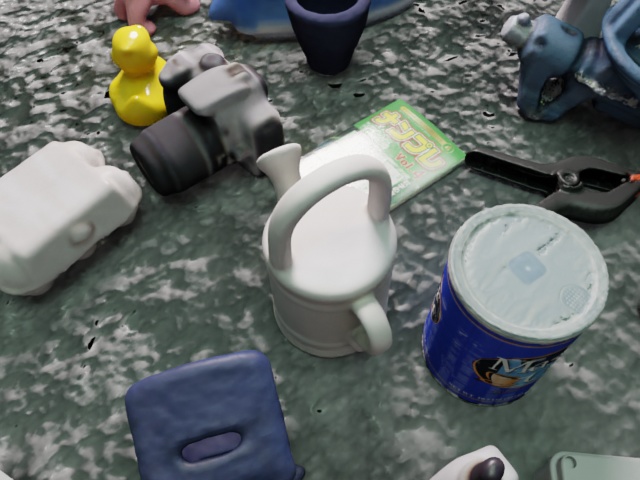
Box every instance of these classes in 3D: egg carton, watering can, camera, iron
[{"bbox_3d":[-0.243,-0.021,0.523,0.107,0.069,0.150,34,64,20],"label":"egg carton"},{"bbox_3d":[0.002,0.003,0.432,0.172,0.194,0.101,36,65,21],"label":"watering can"},{"bbox_3d":[-0.123,-0.118,0.563,0.137,0.101,0.143,-35,64,-19],"label":"camera"},{"bbox_3d":[-0.008,-0.331,0.672,0.258,0.141,0.118,-6,58,-3],"label":"iron"}]

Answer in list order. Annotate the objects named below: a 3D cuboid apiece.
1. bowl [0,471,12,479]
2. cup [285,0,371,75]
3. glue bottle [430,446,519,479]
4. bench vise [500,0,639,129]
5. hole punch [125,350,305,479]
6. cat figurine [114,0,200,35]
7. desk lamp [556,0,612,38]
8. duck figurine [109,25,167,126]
[{"bbox_3d":[-0.240,0.233,0.360,0.167,0.075,0.167,0,58,1],"label":"bowl"},{"bbox_3d":[0.014,-0.245,0.646,0.091,0.095,0.118,21,60,13],"label":"cup"},{"bbox_3d":[0.087,0.155,0.347,0.078,0.173,0.037,-31,62,-17],"label":"glue bottle"},{"bbox_3d":[0.287,-0.192,0.536,0.207,0.220,0.121,-1,58,0],"label":"bench vise"},{"bbox_3d":[-0.072,0.142,0.406,0.109,0.091,0.101,-15,59,-8],"label":"hole punch"},{"bbox_3d":[-0.196,-0.328,0.686,0.128,0.118,0.067,-39,65,-21],"label":"cat figurine"},{"bbox_3d":[0.303,-0.285,0.598,0.203,0.214,0.118,7,58,5],"label":"desk lamp"},{"bbox_3d":[-0.195,-0.183,0.614,0.077,0.086,0.104,-5,58,-2],"label":"duck figurine"}]
